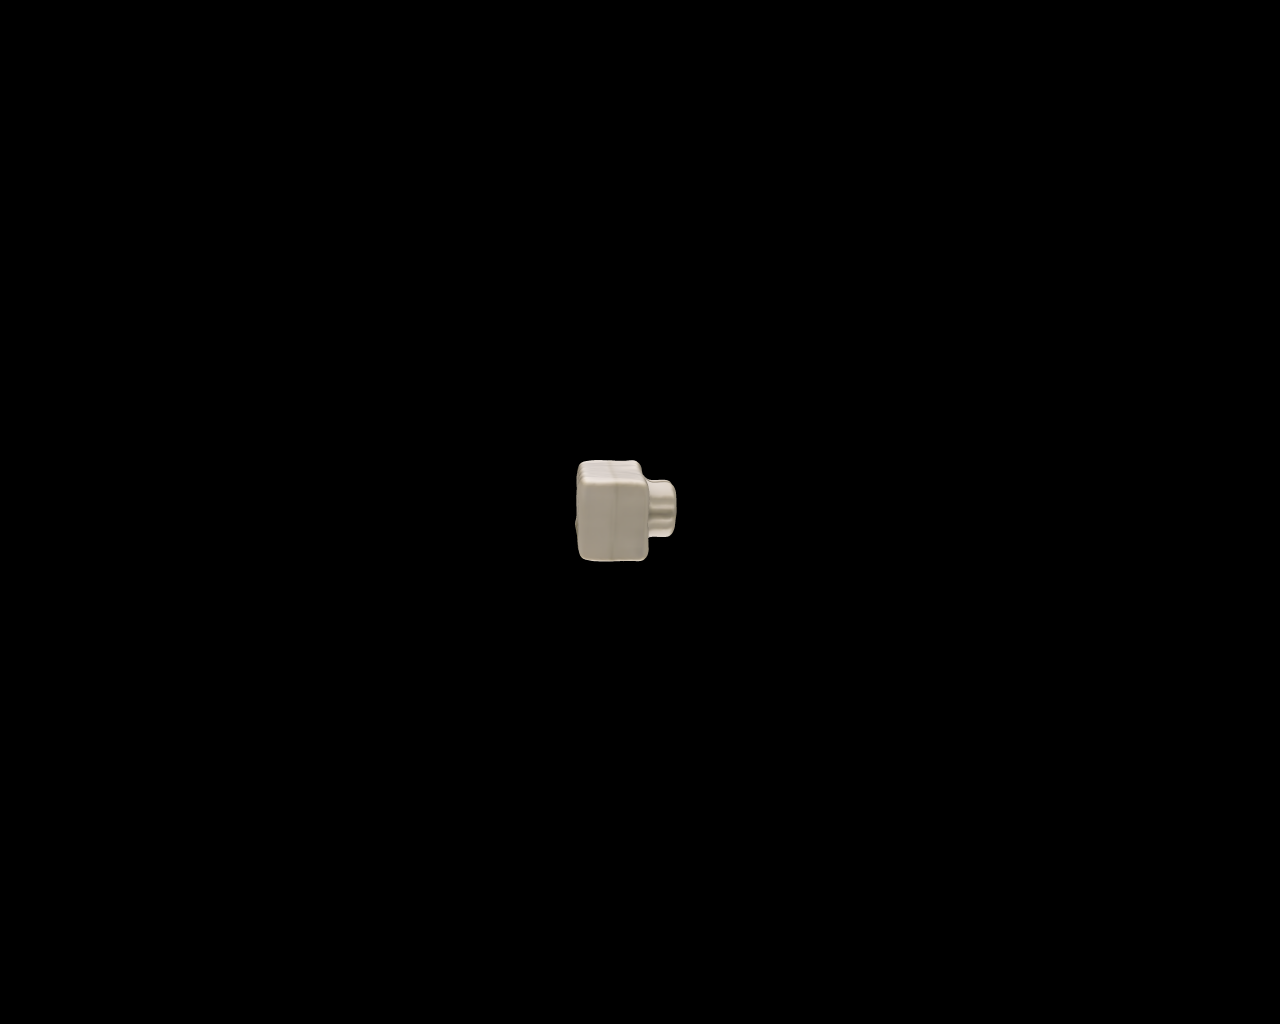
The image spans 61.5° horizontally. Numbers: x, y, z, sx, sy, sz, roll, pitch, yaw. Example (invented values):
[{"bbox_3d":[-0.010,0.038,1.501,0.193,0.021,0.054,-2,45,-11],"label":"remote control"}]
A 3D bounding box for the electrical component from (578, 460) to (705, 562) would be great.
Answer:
[{"bbox_3d":[0.001,-0.003,0.650,0.076,0.047,0.083,-1,11,-4],"label":"electrical component"}]
